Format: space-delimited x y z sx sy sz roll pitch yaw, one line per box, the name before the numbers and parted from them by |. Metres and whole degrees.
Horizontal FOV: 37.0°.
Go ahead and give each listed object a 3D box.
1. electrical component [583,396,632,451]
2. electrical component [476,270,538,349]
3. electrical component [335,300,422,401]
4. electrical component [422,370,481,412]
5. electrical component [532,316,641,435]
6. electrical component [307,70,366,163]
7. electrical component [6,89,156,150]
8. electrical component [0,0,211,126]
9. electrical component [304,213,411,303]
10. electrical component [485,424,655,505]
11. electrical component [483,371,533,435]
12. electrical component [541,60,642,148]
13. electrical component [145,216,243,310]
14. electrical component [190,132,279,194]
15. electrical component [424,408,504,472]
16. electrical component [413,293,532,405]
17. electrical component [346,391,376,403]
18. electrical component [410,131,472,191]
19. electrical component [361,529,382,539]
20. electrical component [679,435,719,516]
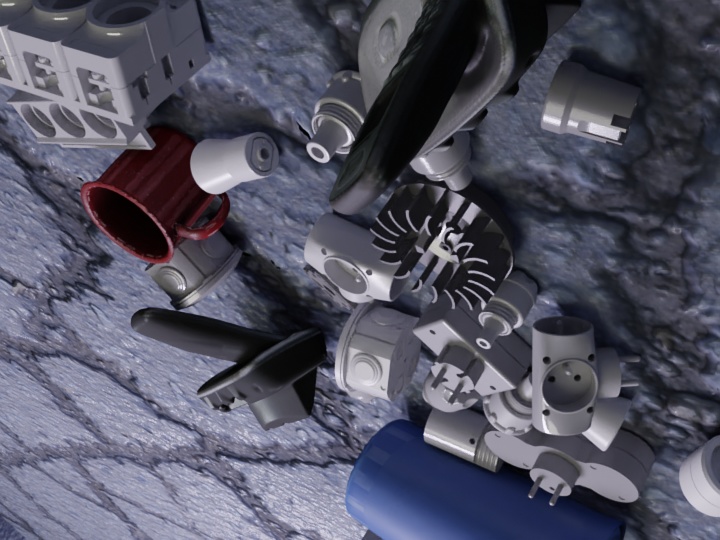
electrical component | 0.175 0.107 0.832 0.055 0.045 0.045 29 150 12
electrical component | 0.103 0.031 0.777 0.035 0.061 0.035 26 149 16
electrical component | 0.016 0.068 0.905 0.051 0.080 0.080 16 146 22
electrical component | 0.076 0.102 0.929 0.043 0.043 0.062 40 152 -9
electrical component | 0.165 0.075 0.783 0.079 0.044 0.077 -3 106 -3
electrical component | -0.012 -0.097 0.707 0.048 0.062 0.048 26 149 17
electrical component | -0.216 -0.137 0.858 0.121 0.063 0.078 7 140 41
electrical component | -0.196 -0.168 0.759 0.150 0.089 0.061 20 140 26
electrical component | 0.000 0.000 0.856 0.077 0.044 0.079 25 149 18
electrical component | 0.165 0.161 0.892 0.138 0.073 0.052 15 145 32
electrical component | 0.132 0.102 0.872 0.048 0.048 0.062 34 144 2
electrical component | 0.129 -0.091 0.596 0.046 0.040 0.040 20 148 14
electrical component | -0.149 -0.006 0.968 0.051 0.080 0.080 49 148 -13
electrical component | -0.095 -0.085 0.835 0.065 0.044 0.044 -7 131 44
electrical component | 0.104 0.151 0.972 0.081 0.043 0.043 20 148 24
electrical component | 0.081 0.071 0.844 0.083 0.075 0.047 43 150 -13
electrical component | 0.001 0.089 0.987 0.043 0.043 0.062 17 145 30
electrical component | 0.052 -0.077 0.691 0.048 0.048 0.062 6 146 41
electrical component | 0.050 0.284 1.112 0.062 0.150 0.089 42 150 -10
electrical component | 0.301 0.181 0.802 0.138 0.052 0.073 31 151 6
